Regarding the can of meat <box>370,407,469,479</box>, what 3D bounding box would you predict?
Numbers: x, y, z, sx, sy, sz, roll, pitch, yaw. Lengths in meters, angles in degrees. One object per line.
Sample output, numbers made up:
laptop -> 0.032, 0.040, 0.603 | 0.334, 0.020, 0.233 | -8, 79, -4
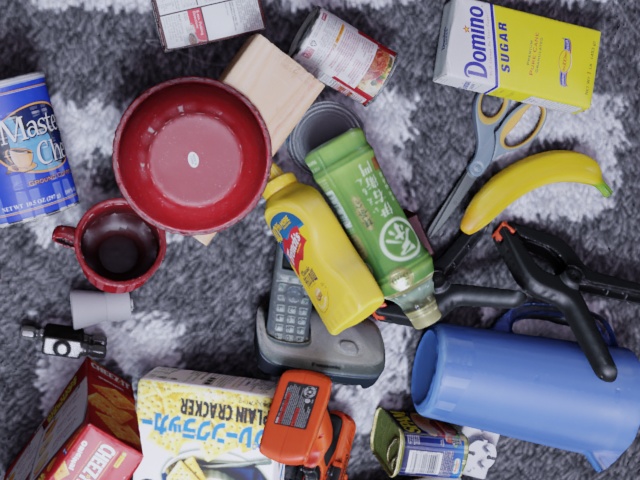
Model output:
can of meat -> 0.113, 0.233, 1.218 | 0.083, 0.102, 0.057 | 8, 99, -14

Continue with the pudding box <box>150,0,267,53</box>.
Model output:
pudding box -> -0.121, -0.254, 1.126 | 0.113, 0.039, 0.090 | -15, 101, -10

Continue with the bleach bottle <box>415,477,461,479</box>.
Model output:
bleach bottle -> 0.045, 0.335, 1.237 | 0.251, 0.068, 0.102 | -11, 134, -2

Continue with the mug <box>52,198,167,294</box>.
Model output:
mug -> -0.222, 0.008, 1.117 | 0.117, 0.082, 0.093 | 11, 75, -10

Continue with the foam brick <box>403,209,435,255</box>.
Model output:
foam brick -> 0.079, 0.006, 1.198 | 0.078, 0.053, 0.051 | -25, 103, -5

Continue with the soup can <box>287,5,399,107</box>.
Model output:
soup can -> 0.024, -0.197, 1.147 | 0.102, 0.068, 0.068 | 29, 93, -13

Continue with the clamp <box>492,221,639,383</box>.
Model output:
clamp -> 0.281, 0.058, 1.211 | 0.210, 0.164, 0.036 | 34, 136, 3

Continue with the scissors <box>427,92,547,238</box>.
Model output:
scissors -> 0.171, -0.102, 1.217 | 0.201, 0.016, 0.096 | -41, 102, -2

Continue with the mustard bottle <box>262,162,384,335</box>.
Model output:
mustard bottle -> -0.008, 0.002, 1.125 | 0.058, 0.096, 0.192 | -26, 79, -24

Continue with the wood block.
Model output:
wood block -> -0.096, -0.108, 1.127 | 0.090, 0.091, 0.206 | 37, 91, -13

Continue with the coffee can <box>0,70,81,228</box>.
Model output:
coffee can -> -0.312, -0.092, 1.083 | 0.102, 0.103, 0.140 | -15, 102, -8

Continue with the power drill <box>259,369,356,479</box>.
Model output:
power drill -> -0.014, 0.238, 1.134 | 0.057, 0.187, 0.184 | 7, 56, 15

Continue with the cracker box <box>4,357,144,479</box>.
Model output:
cracker box -> -0.256, 0.231, 1.090 | 0.072, 0.214, 0.164 | 35, 92, -16

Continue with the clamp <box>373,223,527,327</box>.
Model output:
clamp -> 0.143, 0.057, 1.199 | 0.171, 0.120, 0.039 | -31, 141, -1

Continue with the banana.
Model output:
banana -> 0.245, -0.062, 1.218 | 0.197, 0.037, 0.069 | -15, 87, -14

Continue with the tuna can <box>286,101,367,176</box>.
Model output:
tuna can -> 0.006, -0.111, 1.175 | 0.086, 0.034, 0.086 | -2, 100, -10

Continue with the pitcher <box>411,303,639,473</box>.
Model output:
pitcher -> 0.235, 0.158, 1.224 | 0.242, 0.149, 0.145 | 12, 113, -9

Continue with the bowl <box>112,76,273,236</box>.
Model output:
bowl -> -0.124, -0.080, 1.051 | 0.162, 0.055, 0.162 | -1, 98, -9

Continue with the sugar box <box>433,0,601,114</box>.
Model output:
sugar box -> 0.219, -0.205, 1.186 | 0.176, 0.048, 0.093 | 10, 83, -15
